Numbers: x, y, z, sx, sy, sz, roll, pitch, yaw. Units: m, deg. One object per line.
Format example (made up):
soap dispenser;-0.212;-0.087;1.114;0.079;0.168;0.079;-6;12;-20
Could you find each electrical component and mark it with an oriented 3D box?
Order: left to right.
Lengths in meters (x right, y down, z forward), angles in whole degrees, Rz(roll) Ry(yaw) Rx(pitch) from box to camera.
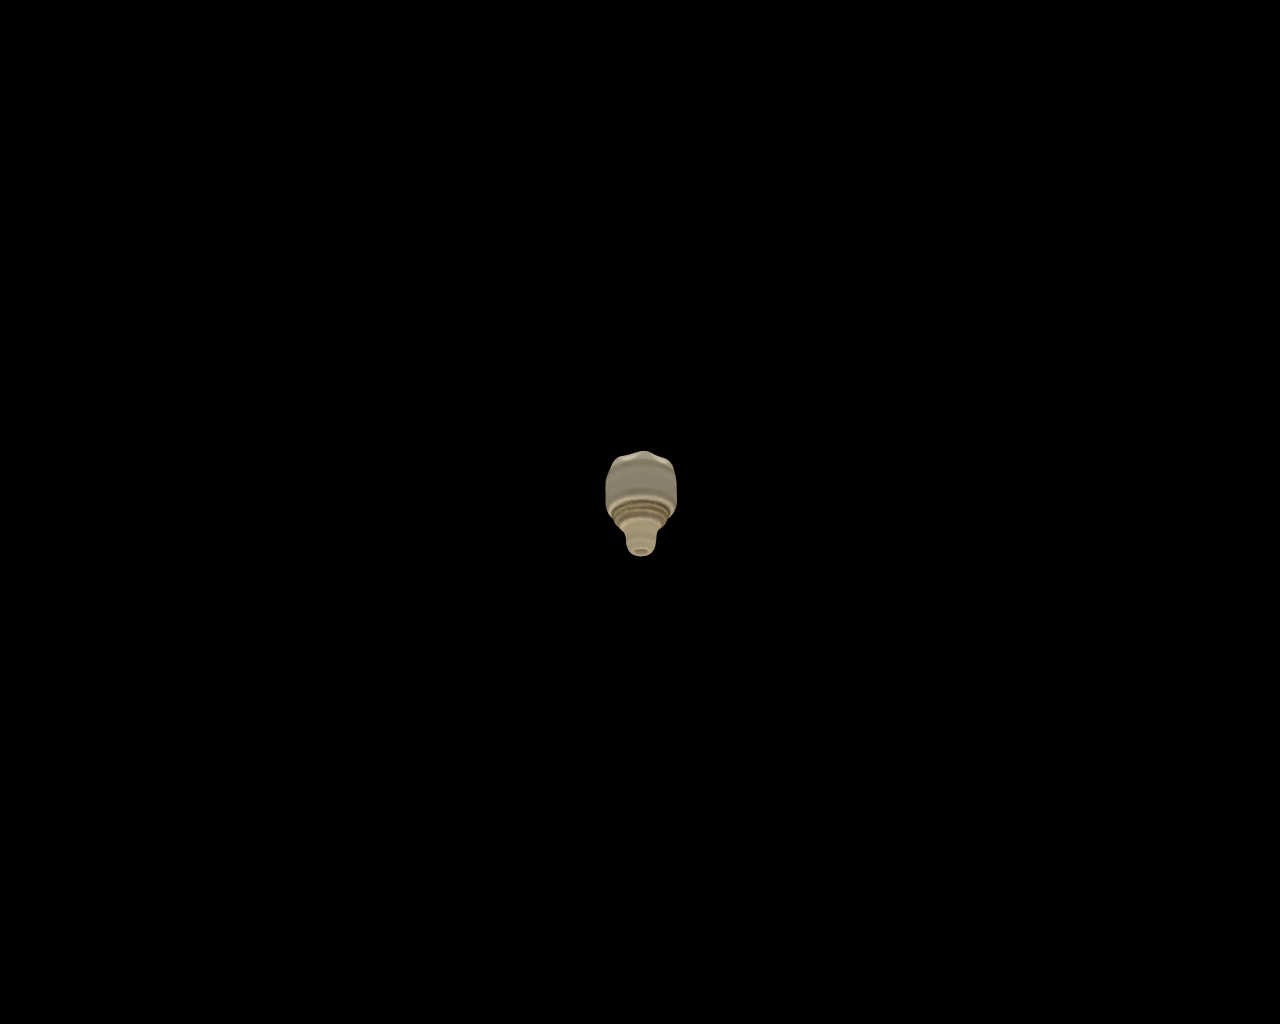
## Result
electrical component;0.001;-0.003;0.650;0.043;0.062;0.043;0;-27;0
